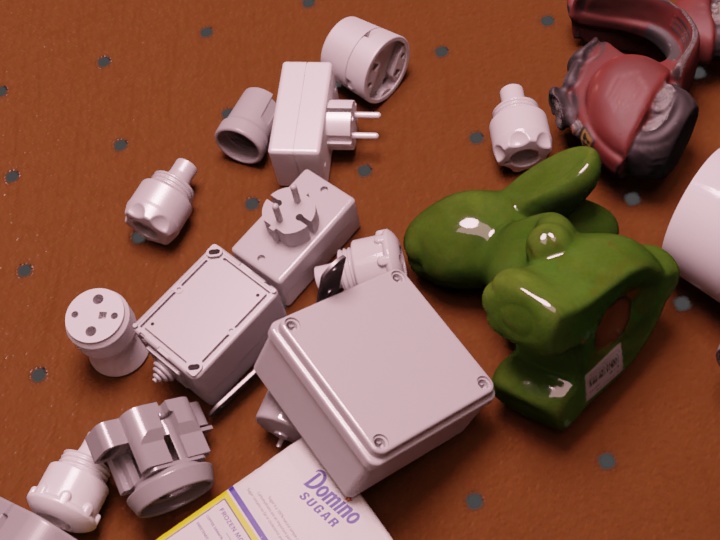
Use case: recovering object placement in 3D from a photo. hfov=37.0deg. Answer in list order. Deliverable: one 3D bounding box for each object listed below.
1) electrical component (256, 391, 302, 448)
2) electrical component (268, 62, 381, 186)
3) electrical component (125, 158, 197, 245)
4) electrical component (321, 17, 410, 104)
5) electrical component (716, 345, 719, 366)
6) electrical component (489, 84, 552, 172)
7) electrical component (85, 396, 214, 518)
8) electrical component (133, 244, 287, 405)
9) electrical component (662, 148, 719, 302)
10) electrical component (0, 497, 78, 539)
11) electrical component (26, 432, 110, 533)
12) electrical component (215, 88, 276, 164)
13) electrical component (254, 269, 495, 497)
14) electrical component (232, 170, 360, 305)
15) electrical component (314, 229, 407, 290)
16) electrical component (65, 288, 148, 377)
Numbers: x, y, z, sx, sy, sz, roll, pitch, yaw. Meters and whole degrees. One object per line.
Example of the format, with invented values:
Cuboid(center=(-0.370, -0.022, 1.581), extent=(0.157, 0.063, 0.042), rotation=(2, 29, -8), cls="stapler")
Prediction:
Cuboid(center=(-0.038, 0.078, 0.711), extent=(0.040, 0.040, 0.078), rotation=(17, 66, 16), cls="electrical component")
Cuboid(center=(-0.023, -0.109, 0.805), extent=(0.076, 0.047, 0.083), rotation=(2, 62, 8), cls="electrical component")
Cuboid(center=(-0.143, -0.054, 0.794), extent=(0.043, 0.043, 0.062), rotation=(20, 65, 17), cls="electrical component")
Cuboid(center=(0.003, -0.163, 0.828), extent=(0.047, 0.055, 0.055), rotation=(33, 71, 26), cls="electrical component")
Cuboid(center=(0.270, 0.051, 0.654), extent=(0.099, 0.099, 0.064), rotation=(30, 76, 21), cls="electrical component")
Cuboid(center=(0.116, -0.107, 0.789), extent=(0.043, 0.043, 0.062), rotation=(-8, 61, 3), cls="electrical component")
Cuboid(center=(-0.128, 0.121, 0.686), extent=(0.078, 0.058, 0.057), rotation=(-8, 62, -44), cls="electrical component")
Cuboid(center=(-0.103, 0.044, 0.726), extent=(0.062, 0.061, 0.096), rotation=(36, 71, 23), cls="electrical component")
Cuboid(center=(0.243, -0.029, 0.702), extent=(0.064, 0.099, 0.099), rotation=(32, 70, 28), cls="electrical component")
Cuboid(center=(-0.206, 0.180, 0.650), extent=(0.095, 0.054, 0.059), rotation=(-2, 51, 54), cls="electrical component")
Cuboid(center=(-0.183, 0.136, 0.698), extent=(0.048, 0.048, 0.062), rotation=(14, 58, 14), cls="electrical component")
Cuboid(center=(-0.083, -0.111, 0.819), extent=(0.040, 0.040, 0.046), rotation=(16, 60, 15), cls="electrical component")
Cuboid(center=(0.009, 0.068, 0.674), extent=(0.109, 0.056, 0.108), rotation=(-23, 66, -37), cls="electrical component")
Cuboid(center=(-0.047, -0.032, 0.751), extent=(0.047, 0.075, 0.083), rotation=(34, 71, 22), cls="electrical component")
Cuboid(center=(0.000, 0.000, 0.747), extent=(0.062, 0.048, 0.048), rotation=(-12, 61, 8), cls="electrical component")
Cuboid(center=(-0.173, 0.043, 0.739), extent=(0.045, 0.055, 0.045), rotation=(-3, 62, 6), cls="electrical component")
